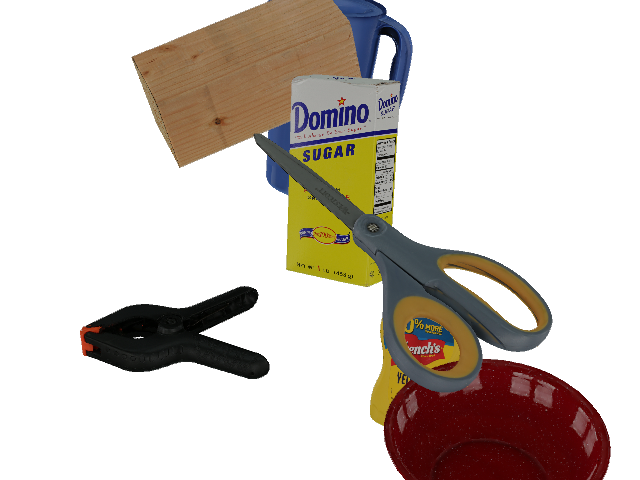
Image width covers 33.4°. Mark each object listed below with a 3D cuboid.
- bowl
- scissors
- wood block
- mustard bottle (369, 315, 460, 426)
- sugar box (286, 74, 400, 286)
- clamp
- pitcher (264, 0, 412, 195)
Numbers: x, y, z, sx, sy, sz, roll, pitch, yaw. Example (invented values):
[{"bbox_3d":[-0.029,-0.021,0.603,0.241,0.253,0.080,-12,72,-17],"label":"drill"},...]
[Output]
[{"bbox_3d":[0.126,0.159,0.782,0.162,0.055,0.162,-1,35,0],"label":"bowl"},{"bbox_3d":[0.024,0.012,0.568,0.202,0.016,0.096,28,52,16],"label":"scissors"},{"bbox_3d":[-0.072,-0.169,1.082,0.206,0.091,0.090,-24,47,-8],"label":"wood block"},{"bbox_3d":[0.111,0.113,1.155,0.096,0.192,0.058,12,14,24],"label":"mustard bottle"},{"bbox_3d":[0.018,-0.055,0.938,0.093,0.176,0.048,10,17,35],"label":"sugar box"},{"bbox_3d":[-0.130,0.081,0.979,0.171,0.039,0.120,4,28,-2],"label":"clamp"},{"bbox_3d":[0.008,-0.175,1.298,0.144,0.243,0.149,-5,28,-25],"label":"pitcher"}]
